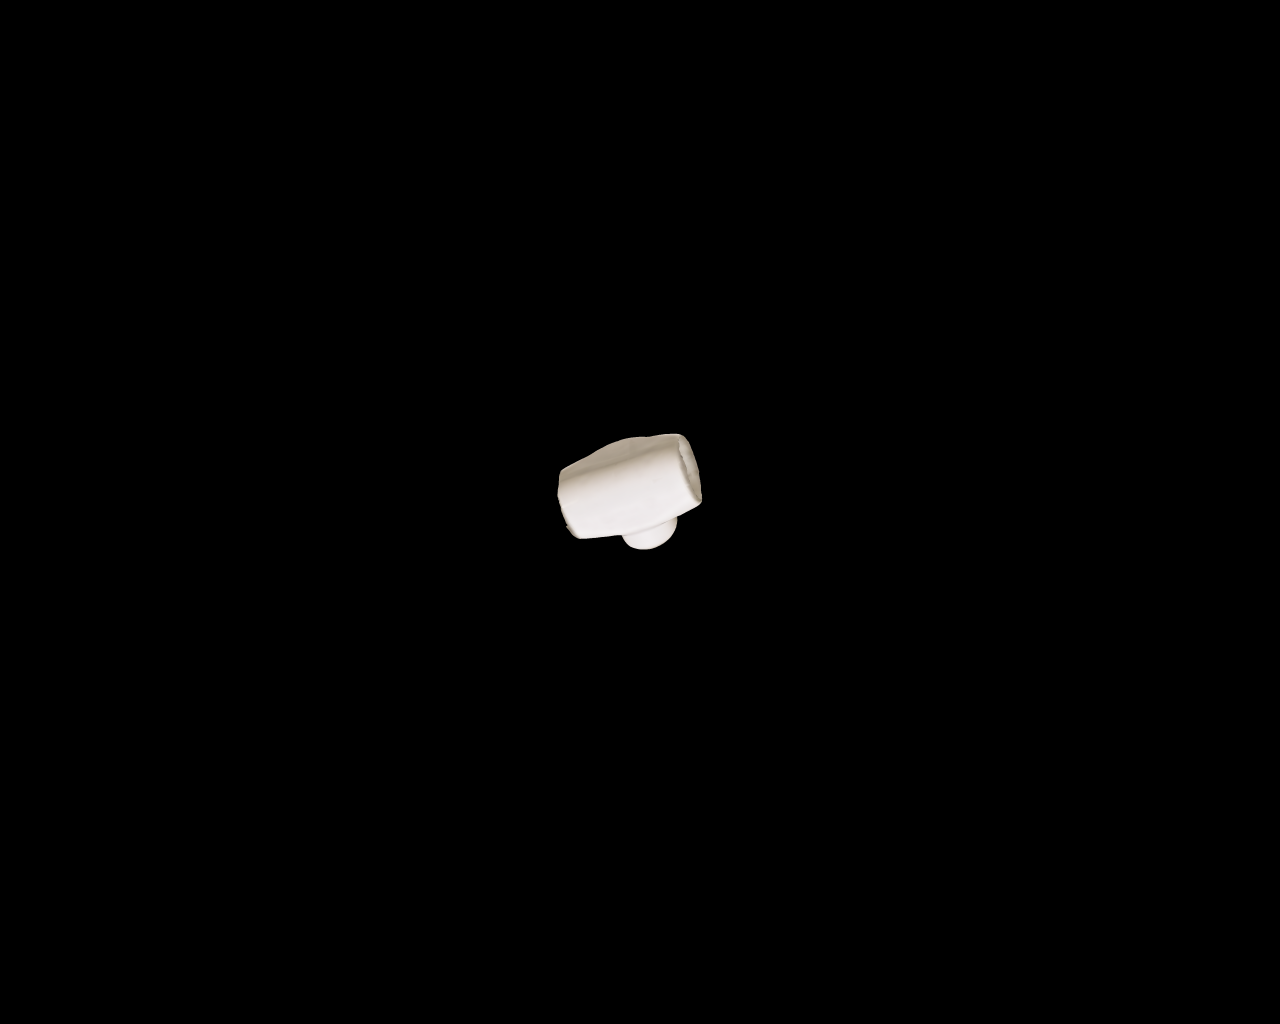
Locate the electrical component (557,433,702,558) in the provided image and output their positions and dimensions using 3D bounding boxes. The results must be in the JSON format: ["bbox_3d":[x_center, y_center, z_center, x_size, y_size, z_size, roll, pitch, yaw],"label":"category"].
[{"bbox_3d":[0.001,-0.003,0.650,0.077,0.079,0.044,-17,39,14],"label":"electrical component"}]
